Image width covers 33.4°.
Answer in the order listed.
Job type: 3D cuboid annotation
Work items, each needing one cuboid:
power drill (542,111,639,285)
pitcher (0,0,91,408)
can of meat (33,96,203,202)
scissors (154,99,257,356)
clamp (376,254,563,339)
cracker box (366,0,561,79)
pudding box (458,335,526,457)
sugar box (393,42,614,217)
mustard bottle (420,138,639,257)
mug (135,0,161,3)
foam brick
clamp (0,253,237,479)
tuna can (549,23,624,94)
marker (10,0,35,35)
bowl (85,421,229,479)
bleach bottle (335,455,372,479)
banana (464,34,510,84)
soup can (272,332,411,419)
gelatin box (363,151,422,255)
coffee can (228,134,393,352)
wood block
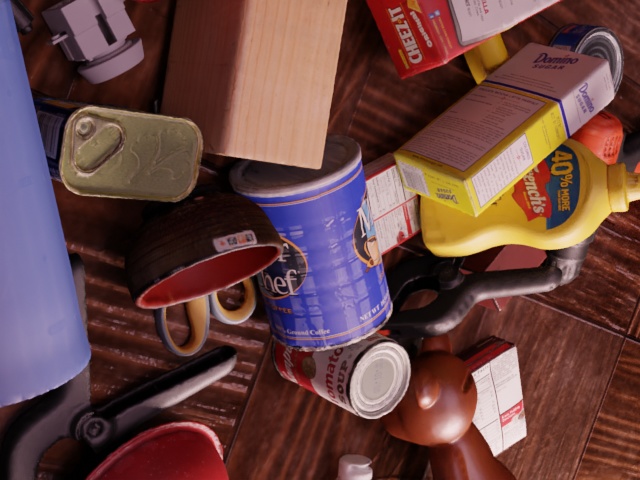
[{"bbox_3d":[0.308,-0.051,1.096,0.187,0.057,0.184,-15,127,-39],"label":"power drill"},{"bbox_3d":[-0.223,-0.023,0.631,0.144,0.149,0.243,-15,109,-29],"label":"pitcher"},{"bbox_3d":[-0.145,-0.064,0.717,0.101,0.084,0.057,3,101,-40],"label":"can of meat"},{"bbox_3d":[-0.088,-0.008,0.822,0.096,0.016,0.202,-6,107,-35],"label":"scissors"},{"bbox_3d":[0.125,0.040,0.946,0.171,0.120,0.039,-40,139,-12],"label":"clamp"},{"bbox_3d":[0.124,-0.249,0.867,0.213,0.072,0.164,-31,101,-29],"label":"cracker box"},{"bbox_3d":[0.158,0.164,1.058,0.089,0.039,0.113,-25,115,-30],"label":"pudding box"},{"bbox_3d":[0.155,-0.096,0.897,0.176,0.093,0.048,-37,126,-20],"label":"sugar box"},{"bbox_3d":[0.184,-0.039,0.913,0.058,0.192,0.096,44,46,-60],"label":"mustard bottle"},{"bbox_3d":[-0.105,-0.217,0.698,0.093,0.082,0.117,35,41,-26],"label":"mug"},{"bbox_3d":[0.166,0.018,1.014,0.078,0.051,0.053,-45,125,-21],"label":"foam brick"},{"bbox_3d":[-0.161,0.133,0.787,0.164,0.036,0.210,27,87,-32],"label":"clamp"},{"bbox_3d":[0.259,-0.168,1.047,0.085,0.034,0.086,-12,110,-36],"label":"tuna can"},{"bbox_3d":[-0.220,-0.178,0.667,0.020,0.020,0.121,-48,127,-18],"label":"marker"},{"bbox_3d":[-0.121,0.219,0.807,0.161,0.055,0.162,-30,138,-32],"label":"bowl"},{"bbox_3d":[0.013,0.320,0.970,0.102,0.068,0.251,-1,101,-41],"label":"bleach bottle"},{"bbox_3d":[0.158,-0.172,0.966,0.197,0.037,0.069,50,51,-38],"label":"banana"},{"bbox_3d":[0.017,0.100,0.883,0.068,0.102,0.068,-12,110,-36],"label":"soup can"},{"bbox_3d":[0.045,-0.026,0.917,0.089,0.030,0.073,-30,119,-31],"label":"gelatin box"},{"bbox_3d":[-0.005,0.001,0.836,0.102,0.103,0.140,-29,119,-30],"label":"coffee can"},{"bbox_3d":[-0.044,-0.161,0.758,0.090,0.091,0.206,5,96,-41],"label":"wood block"}]
